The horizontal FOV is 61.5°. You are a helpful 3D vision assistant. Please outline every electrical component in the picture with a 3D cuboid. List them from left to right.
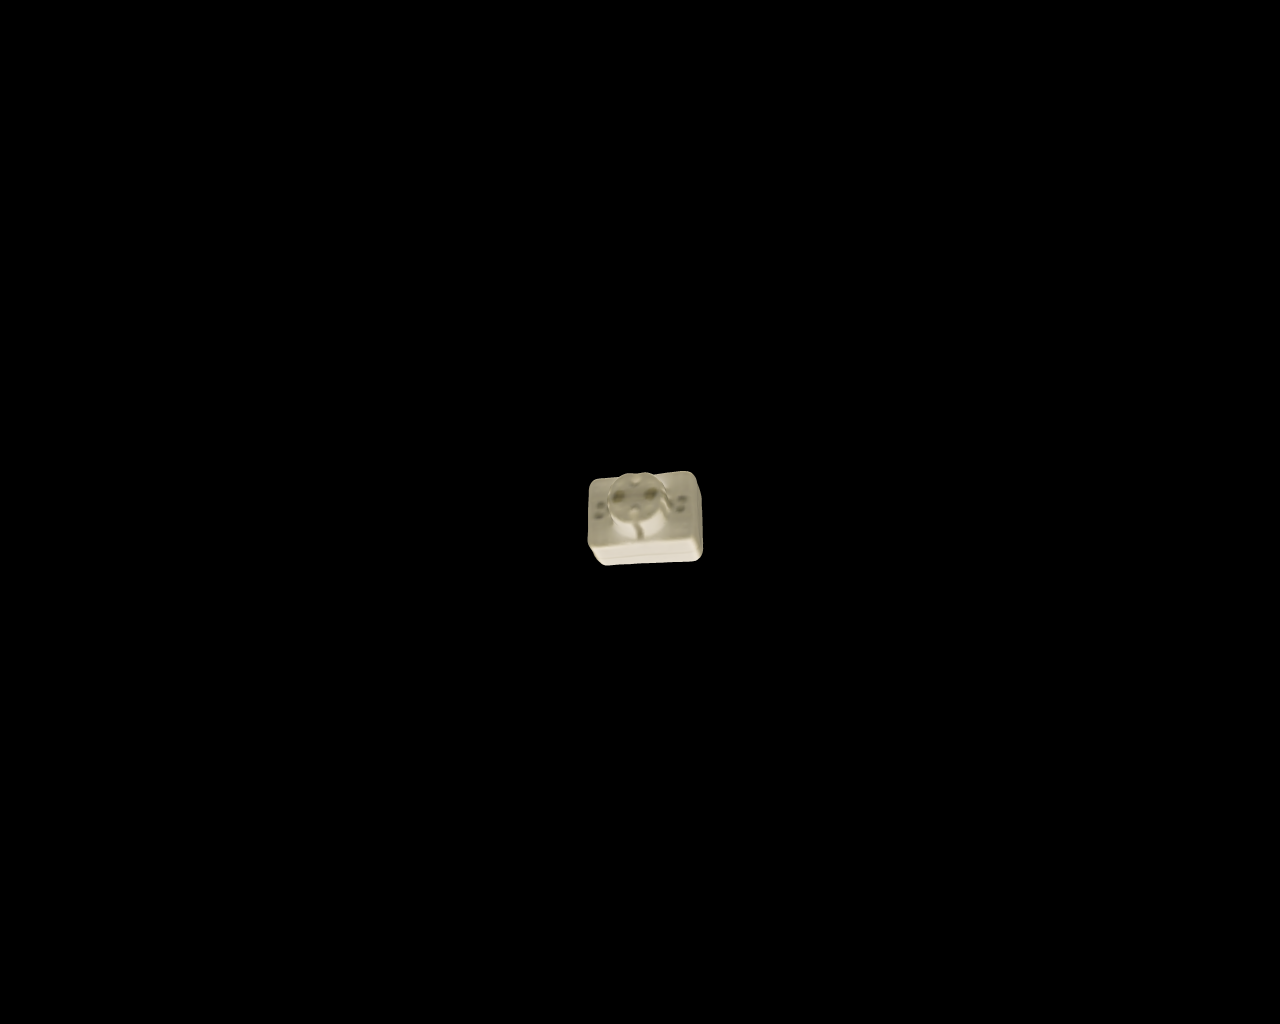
[{"bbox_3d":[0.001,-0.003,0.650,0.066,0.047,0.076,-4,-23,9],"label":"electrical component"}]
